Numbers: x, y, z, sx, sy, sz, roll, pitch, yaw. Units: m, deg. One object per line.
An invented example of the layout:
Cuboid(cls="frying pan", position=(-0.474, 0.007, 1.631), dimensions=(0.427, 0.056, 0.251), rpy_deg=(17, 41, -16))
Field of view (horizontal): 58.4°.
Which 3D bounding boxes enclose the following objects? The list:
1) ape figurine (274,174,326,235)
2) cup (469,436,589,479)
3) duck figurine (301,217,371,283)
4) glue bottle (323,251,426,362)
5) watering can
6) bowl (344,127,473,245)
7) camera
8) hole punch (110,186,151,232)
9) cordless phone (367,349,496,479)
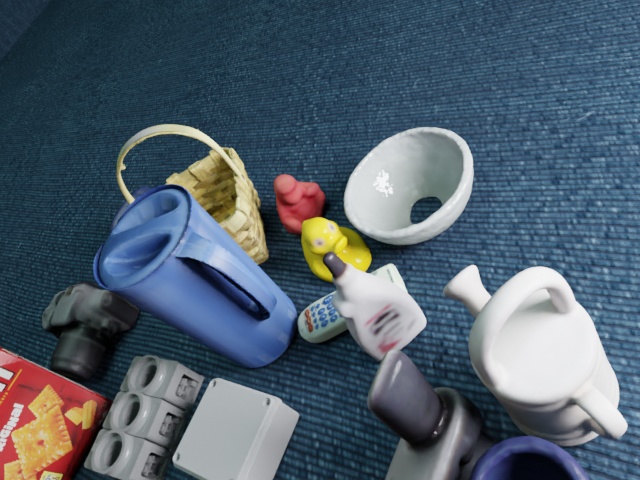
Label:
Cuboid(cls="ape figurine", position=(-0.034, -0.056, 0.807), dimensions=(0.078, 0.092, 0.076), rpy_deg=(-45, 43, -3))
Cuboid(cls="cup", position=(0.165, 0.222, 0.438), dimensions=(0.091, 0.095, 0.118), rpy_deg=(6, 61, 39))
Cuboid(cls="duck figurine", position=(0.007, 0.003, 0.735), dimensions=(0.104, 0.086, 0.077), rpy_deg=(26, 74, 45))
Cuboid(cls="glue bottle", position=(0.047, 0.063, 0.593), dimensions=(0.078, 0.174, 0.037), rpy_deg=(-43, 43, -1))
Cuboid(cls="watering can", position=(0.169, 0.087, 0.470), dimensions=(0.172, 0.195, 0.101), rpy_deg=(18, 68, 43))
Cuboid(cls="bowl", position=(0.117, -0.055, 0.709), dimensions=(0.167, 0.075, 0.167), rpy_deg=(-19, 47, 23))
Cuboid(cls="camera", position=(-0.381, 0.143, 0.893), dimensions=(0.142, 0.101, 0.137), rpy_deg=(-8, 53, 31))
Cuboid(cls="hole punch", position=(-0.279, -0.028, 0.963), dimensions=(0.100, 0.091, 0.109), rpy_deg=(12, 65, 41))
Cuboid(cls="cordless phone", position=(0.068, 0.178, 0.477), dimensions=(0.093, 0.186, 0.148), rpy_deg=(5, 60, 38))
